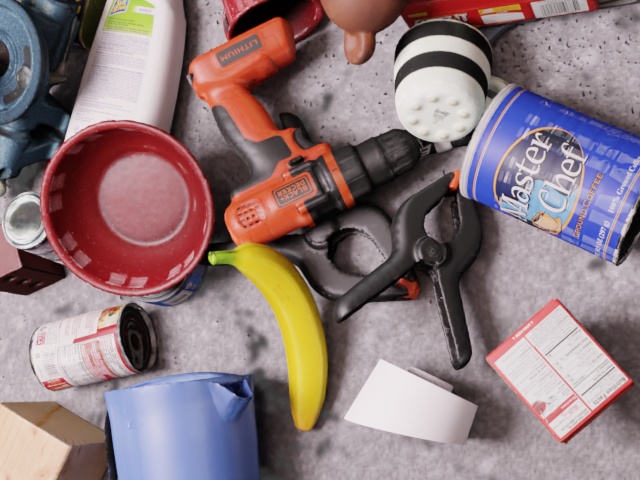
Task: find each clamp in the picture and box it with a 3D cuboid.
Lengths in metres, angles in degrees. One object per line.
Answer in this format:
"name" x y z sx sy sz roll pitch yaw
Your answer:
"clamp" 0.081 0.017 0.907 0.120 0.039 0.171 16 68 -10
"clamp" -0.006 0.001 0.966 0.210 0.036 0.164 39 88 19

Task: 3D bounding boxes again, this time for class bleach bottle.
"bleach bottle" -0.173 -0.187 1.046 0.103 0.068 0.251 13 85 19

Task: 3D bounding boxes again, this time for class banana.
"banana" -0.031 0.074 0.934 0.069 0.037 0.198 -32 113 -15

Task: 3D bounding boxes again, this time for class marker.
"marker" 0.086 -0.081 0.956 0.121 0.020 0.020 -15 78 18

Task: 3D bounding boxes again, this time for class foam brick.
"foam brick" -0.299 0.019 1.056 0.053 0.078 0.051 -23 74 16

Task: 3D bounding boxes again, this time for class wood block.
"wood block" -0.288 0.265 1.010 0.090 0.090 0.206 25 92 22

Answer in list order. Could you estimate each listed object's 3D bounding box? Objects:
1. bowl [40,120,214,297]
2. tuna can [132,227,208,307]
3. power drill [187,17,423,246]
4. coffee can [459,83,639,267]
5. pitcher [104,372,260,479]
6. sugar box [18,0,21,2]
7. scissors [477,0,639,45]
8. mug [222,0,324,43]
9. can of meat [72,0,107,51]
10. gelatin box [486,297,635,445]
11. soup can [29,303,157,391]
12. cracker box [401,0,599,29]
"bowl" -0.169 -0.033 0.972 0.162 0.055 0.162 2 103 8
"tuna can" -0.152 0.020 1.024 0.086 0.033 0.086 -3 81 21
"power drill" -0.023 -0.103 0.951 0.184 0.057 0.188 -26 69 1
"coffee can" 0.199 -0.054 0.865 0.140 0.102 0.103 27 92 21
"pitcher" -0.118 0.240 0.939 0.145 0.149 0.243 -6 83 -5
"sugar box" -0.325 -0.284 1.099 0.048 0.093 0.176 42 97 21
"scissors" 0.172 -0.184 0.939 0.202 0.016 0.096 12 85 23
"mug" -0.058 -0.229 1.002 0.117 0.093 0.081 -42 60 49
"can of meat" -0.250 -0.244 1.086 0.084 0.057 0.102 13 87 24
"gelatin box" 0.186 0.101 0.825 0.073 0.030 0.089 -43 70 8
"soup can" -0.216 0.103 1.018 0.102 0.068 0.068 -14 78 19
"cracker box" 0.150 -0.296 0.925 0.164 0.072 0.213 -5 75 20
